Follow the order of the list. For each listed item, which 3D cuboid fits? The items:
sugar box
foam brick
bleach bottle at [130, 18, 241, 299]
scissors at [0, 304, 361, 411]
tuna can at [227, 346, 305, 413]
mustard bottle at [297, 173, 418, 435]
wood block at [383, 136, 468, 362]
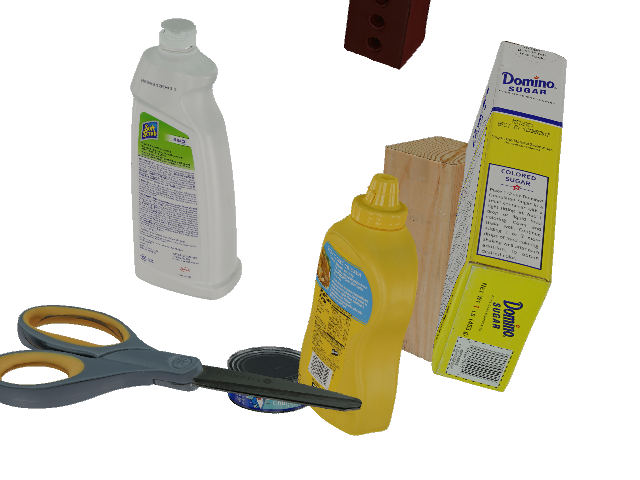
[{"bbox_3d":[0.099,-0.017,0.575,0.048,0.176,0.093,15,-42,4],"label":"sugar box"},{"bbox_3d":[0.055,-0.186,0.846,0.053,0.078,0.051,23,50,15],"label":"foam brick"},{"bbox_3d":[-0.119,-0.072,0.953,0.103,0.251,0.068,14,33,14],"label":"bleach bottle"},{"bbox_3d":[-0.089,0.075,0.550,0.202,0.016,0.096,16,29,27],"label":"scissors"},{"bbox_3d":[-0.046,0.132,1.015,0.086,0.034,0.086,3,16,-1],"label":"tuna can"},{"bbox_3d":[0.031,0.042,0.799,0.058,0.192,0.096,-3,25,-28],"label":"mustard bottle"},{"bbox_3d":[0.119,0.007,1.096,0.090,0.206,0.090,20,25,41],"label":"wood block"}]
